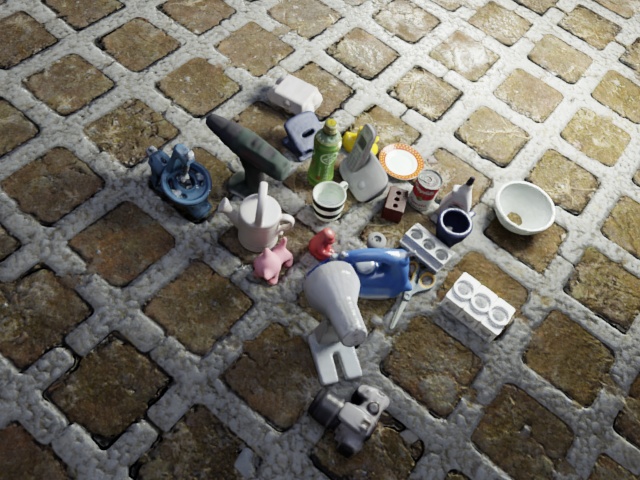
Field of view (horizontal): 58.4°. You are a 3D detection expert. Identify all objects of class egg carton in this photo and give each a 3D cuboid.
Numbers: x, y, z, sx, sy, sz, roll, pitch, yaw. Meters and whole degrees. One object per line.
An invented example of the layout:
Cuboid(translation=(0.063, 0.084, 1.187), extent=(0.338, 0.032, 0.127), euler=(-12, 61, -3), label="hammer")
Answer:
Cuboid(translation=(-0.074, -0.413, 1.658), extent=(0.150, 0.069, 0.107), euler=(28, 58, 8), label="egg carton")

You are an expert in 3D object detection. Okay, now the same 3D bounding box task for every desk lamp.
Cuboid(translation=(0.039, 0.178, 1.229), extent=(0.118, 0.213, 0.203), euler=(-11, 61, -15), label="desk lamp")

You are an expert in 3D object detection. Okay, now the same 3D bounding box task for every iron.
Cuboid(translation=(0.099, 0.061, 1.354), extent=(0.258, 0.141, 0.118), euler=(1, 59, -9), label="iron")

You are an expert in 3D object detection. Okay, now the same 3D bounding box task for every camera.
Cuboid(translation=(0.055, 0.354, 1.191), extent=(0.136, 0.101, 0.143), euler=(32, 59, 11), label="camera")

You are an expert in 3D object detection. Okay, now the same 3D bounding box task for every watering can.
Cuboid(translation=(-0.150, -0.060, 1.355), extent=(0.173, 0.194, 0.101), euler=(-10, 61, -15), label="watering can")

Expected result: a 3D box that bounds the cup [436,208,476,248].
Cuboid(translation=(0.345, -0.029, 1.477), extent=(0.118, 0.095, 0.091), euler=(-29, 67, -24), label="cup")

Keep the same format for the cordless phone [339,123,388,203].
Cuboid(translation=(0.125, -0.201, 1.493), extent=(0.094, 0.185, 0.147), euler=(-23, 65, -21), label="cordless phone")

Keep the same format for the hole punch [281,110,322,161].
Cuboid(translation=(-0.038, -0.288, 1.574), extent=(0.109, 0.091, 0.101), euler=(-33, 69, -25), label="hole punch")

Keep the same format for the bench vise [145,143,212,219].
Cuboid(translation=(-0.352, -0.165, 1.370), extent=(0.207, 0.220, 0.121), euler=(25, 58, 6), label="bench vise")

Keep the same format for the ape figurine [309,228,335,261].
Cuboid(translation=(0.013, 0.005, 1.403), extent=(0.076, 0.092, 0.078), euler=(19, 58, 3), label="ape figurine")

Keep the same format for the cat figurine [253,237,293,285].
Cuboid(translation=(-0.112, 0.047, 1.341), extent=(0.067, 0.118, 0.128), euler=(29, 59, 9), label="cat figurine")

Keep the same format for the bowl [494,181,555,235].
Cuboid(translation=(0.542, -0.075, 1.551), extent=(0.167, 0.075, 0.167), euler=(4, 58, -7), label="bowl")

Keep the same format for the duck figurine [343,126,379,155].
Cuboid(translation=(0.117, -0.284, 1.601), extent=(0.104, 0.086, 0.077), euler=(22, 58, 5), label="duck figurine")

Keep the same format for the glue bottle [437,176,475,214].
Cuboid(translation=(0.365, -0.111, 1.485), extent=(0.078, 0.173, 0.037), euler=(20, 58, 3), label="glue bottle")

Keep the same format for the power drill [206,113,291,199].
Cuboid(translation=(-0.183, -0.192, 1.422), extent=(0.229, 0.208, 0.076), euler=(27, 58, 8), label="power drill")
